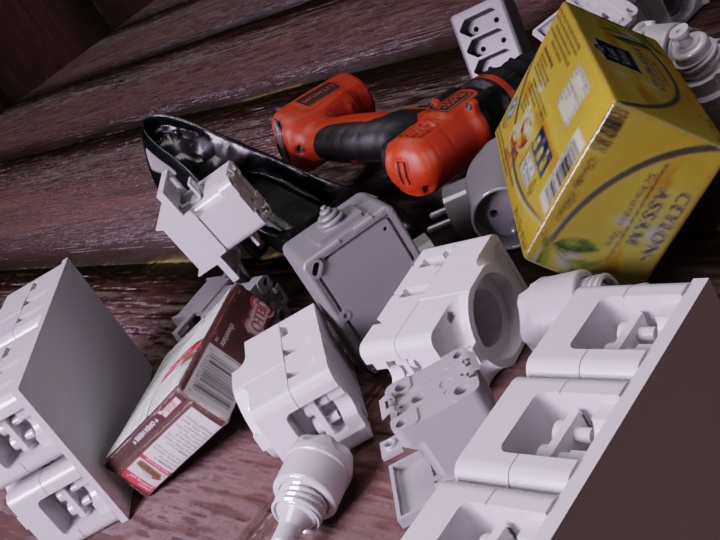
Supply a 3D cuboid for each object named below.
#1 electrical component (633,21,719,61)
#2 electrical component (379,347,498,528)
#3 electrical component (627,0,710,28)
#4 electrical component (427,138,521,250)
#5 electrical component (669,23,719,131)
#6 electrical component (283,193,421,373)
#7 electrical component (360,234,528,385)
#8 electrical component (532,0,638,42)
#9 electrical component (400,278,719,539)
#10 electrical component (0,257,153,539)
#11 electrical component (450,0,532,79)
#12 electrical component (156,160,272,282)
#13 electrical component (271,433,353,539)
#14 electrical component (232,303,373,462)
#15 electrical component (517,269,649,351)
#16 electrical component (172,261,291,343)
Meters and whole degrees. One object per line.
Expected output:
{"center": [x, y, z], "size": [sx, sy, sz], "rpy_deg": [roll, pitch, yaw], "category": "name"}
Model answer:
{"center": [0.211, -0.143, 0.715], "size": [0.062, 0.048, 0.048], "rpy_deg": [7, 44, 45], "category": "electrical component"}
{"center": [0.045, 0.073, 0.473], "size": [0.081, 0.063, 0.042], "rpy_deg": [-29, 24, 8], "category": "electrical component"}
{"center": [0.224, -0.207, 0.827], "size": [0.081, 0.042, 0.064], "rpy_deg": [-42, 24, -23], "category": "electrical component"}
{"center": [0.079, -0.044, 0.685], "size": [0.079, 0.043, 0.077], "rpy_deg": [-22, 25, 22], "category": "electrical component"}
{"center": [0.205, -0.112, 0.625], "size": [0.040, 0.078, 0.040], "rpy_deg": [-34, 31, 24], "category": "electrical component"}
{"center": [0.000, 0.000, 0.629], "size": [0.062, 0.096, 0.061], "rpy_deg": [-35, 22, -7], "category": "electrical component"}
{"center": [0.051, 0.028, 0.570], "size": [0.056, 0.050, 0.089], "rpy_deg": [-12, 30, 41], "category": "electrical component"}
{"center": [0.169, -0.169, 0.776], "size": [0.042, 0.063, 0.081], "rpy_deg": [-40, 66, -17], "category": "electrical component"}
{"center": [0.080, 0.085, 0.372], "size": [0.062, 0.089, 0.150], "rpy_deg": [-4, 36, 48], "category": "electrical component"}
{"center": [-0.197, 0.084, 0.700], "size": [0.060, 0.105, 0.186], "rpy_deg": [-30, 23, 7], "category": "electrical component"}
{"center": [0.118, -0.186, 0.898], "size": [0.047, 0.065, 0.077], "rpy_deg": [-21, -3, 25], "category": "electrical component"}
{"center": [-0.099, -0.038, 0.734], "size": [0.064, 0.081, 0.042], "rpy_deg": [-34, 26, 12], "category": "electrical component"}
{"center": [-0.027, 0.111, 0.525], "size": [0.035, 0.035, 0.061], "rpy_deg": [-15, 31, 34], "category": "electrical component"}
{"center": [-0.034, 0.067, 0.598], "size": [0.056, 0.050, 0.089], "rpy_deg": [-30, 23, 5], "category": "electrical component"}
{"center": [0.111, 0.020, 0.518], "size": [0.062, 0.043, 0.043], "rpy_deg": [-14, 29, 34], "category": "electrical component"}
{"center": [-0.087, 0.032, 0.744], "size": [0.064, 0.042, 0.081], "rpy_deg": [-9, 33, 40], "category": "electrical component"}
